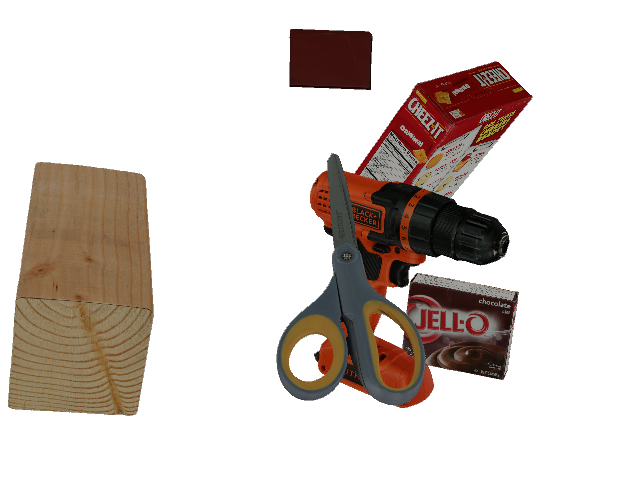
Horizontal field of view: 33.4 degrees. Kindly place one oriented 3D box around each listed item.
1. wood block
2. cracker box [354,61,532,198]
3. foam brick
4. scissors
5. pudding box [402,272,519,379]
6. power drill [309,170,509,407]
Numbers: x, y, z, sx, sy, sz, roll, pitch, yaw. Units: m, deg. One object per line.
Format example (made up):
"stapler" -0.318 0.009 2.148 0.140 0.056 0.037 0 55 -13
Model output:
"wood block" -0.177 0.029 0.795 0.090 0.091 0.206 6 28 -14
"cracker box" 0.122 -0.099 1.227 0.163 0.072 0.214 -23 -24 -45
"foam brick" 0.009 -0.170 1.000 0.078 0.051 0.053 2 15 0
"scissors" 0.001 0.024 0.671 0.096 0.202 0.016 -17 -40 -11
"pudding box" 0.145 0.089 1.117 0.113 0.090 0.039 9 21 13
"power drill" 0.067 0.043 0.908 0.185 0.188 0.057 20 24 35
